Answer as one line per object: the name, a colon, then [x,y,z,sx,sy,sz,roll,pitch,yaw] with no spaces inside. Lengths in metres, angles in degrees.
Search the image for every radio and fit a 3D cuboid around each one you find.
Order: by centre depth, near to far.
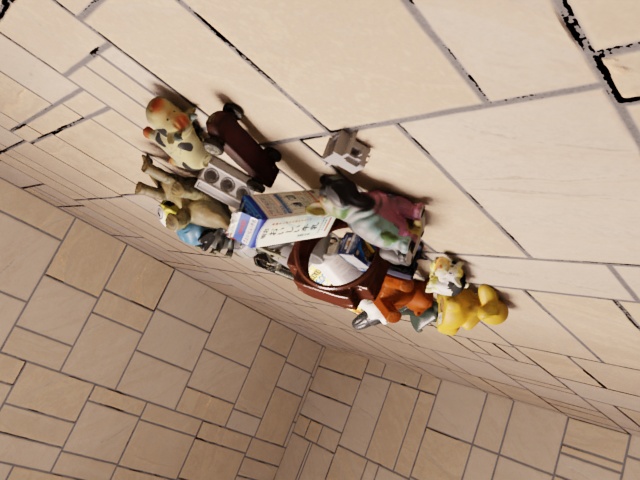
radio: [-0.099,0.081,1.735,0.230,0.073,0.131,24,164,-1]

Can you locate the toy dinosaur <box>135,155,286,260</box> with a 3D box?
toy dinosaur: [-0.276,-0.083,1.264,0.472,0.105,0.198,40,-157,29]

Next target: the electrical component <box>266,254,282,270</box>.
electrical component: [-0.134,0.045,1.640,0.078,0.102,0.045,-14,152,-11]

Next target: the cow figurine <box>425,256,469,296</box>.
cow figurine: [0.297,0.087,1.225,0.098,0.068,0.167,14,166,10]

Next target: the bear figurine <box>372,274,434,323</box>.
bear figurine: [0.222,0.143,1.325,0.196,0.120,0.132,19,-171,-30]

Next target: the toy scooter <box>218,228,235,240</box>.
toy scooter: [-0.183,-0.034,1.437,0.135,0.075,0.184,13,-174,11]

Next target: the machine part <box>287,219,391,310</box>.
machine part: [0.045,0.032,1.149,0.202,0.201,0.087,17,161,22]

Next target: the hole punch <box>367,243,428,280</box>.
hole punch: [0.172,0.044,1.230,0.142,0.092,0.115,15,167,13]

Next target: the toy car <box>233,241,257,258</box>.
toy car: [-0.225,0.000,1.599,0.162,0.103,0.109,9,158,34]

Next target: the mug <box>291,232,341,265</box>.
mug: [-0.003,-0.004,1.271,0.110,0.107,0.080,10,161,29]

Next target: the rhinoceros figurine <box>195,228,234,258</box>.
rhinoceros figurine: [-0.291,-0.018,1.488,0.073,0.112,0.190,12,163,21]

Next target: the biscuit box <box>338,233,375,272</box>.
biscuit box: [0.134,0.054,1.354,0.059,0.063,0.202,4,156,47]

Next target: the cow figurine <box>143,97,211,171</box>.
cow figurine: [-0.274,-0.202,1.044,0.127,0.085,0.194,22,163,25]

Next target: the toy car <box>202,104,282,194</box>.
toy car: [-0.140,-0.162,0.981,0.053,0.089,0.202,12,162,32]

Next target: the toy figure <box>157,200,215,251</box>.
toy figure: [-0.338,-0.045,1.365,0.180,0.089,0.082,33,126,23]

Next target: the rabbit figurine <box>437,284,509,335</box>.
rabbit figurine: [0.387,0.164,1.332,0.173,0.122,0.162,9,154,-1]

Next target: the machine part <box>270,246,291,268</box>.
machine part: [-0.065,0.057,1.600,0.243,0.079,0.079,35,160,-29]

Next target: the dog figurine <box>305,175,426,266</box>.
dog figurine: [0.087,-0.046,1.027,0.219,0.108,0.191,23,167,17]

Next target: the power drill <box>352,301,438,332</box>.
power drill: [0.230,0.204,1.537,0.207,0.086,0.232,26,126,-36]
